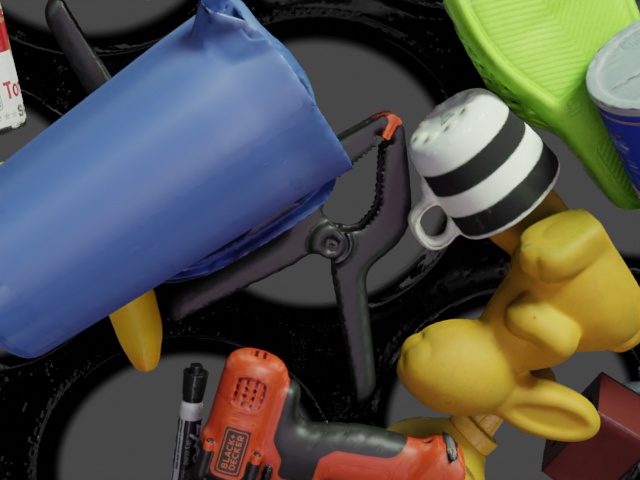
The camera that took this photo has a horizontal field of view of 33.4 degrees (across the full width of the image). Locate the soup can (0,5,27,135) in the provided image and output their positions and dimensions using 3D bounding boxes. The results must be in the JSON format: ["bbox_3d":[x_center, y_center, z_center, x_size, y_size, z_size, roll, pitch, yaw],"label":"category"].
[{"bbox_3d":[-0.231,-0.117,0.680,0.068,0.068,0.102,-10,108,-5],"label":"soup can"}]

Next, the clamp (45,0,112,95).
[{"bbox_3d":[-0.113,-0.086,0.722,0.120,0.039,0.171,-6,111,-2],"label":"clamp"}]

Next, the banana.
[{"bbox_3d":[-0.168,0.009,0.745,0.070,0.037,0.197,-38,107,21],"label":"banana"}]

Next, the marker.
[{"bbox_3d":[-0.099,0.149,0.802,0.020,0.020,0.121,6,105,-10],"label":"marker"}]

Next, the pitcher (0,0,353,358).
[{"bbox_3d":[-0.106,-0.029,0.662,0.243,0.145,0.149,-34,97,3],"label":"pitcher"}]

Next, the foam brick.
[{"bbox_3d":[0.212,0.151,0.811,0.051,0.053,0.078,30,124,-2],"label":"foam brick"}]

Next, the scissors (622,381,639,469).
[{"bbox_3d":[0.265,0.098,0.805,0.096,0.016,0.202,14,123,7],"label":"scissors"}]

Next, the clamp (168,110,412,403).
[{"bbox_3d":[-0.005,0.001,0.763,0.164,0.036,0.210,18,101,-12],"label":"clamp"}]

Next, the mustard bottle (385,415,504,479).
[{"bbox_3d":[0.068,0.193,0.818,0.096,0.058,0.192,44,96,-12],"label":"mustard bottle"}]

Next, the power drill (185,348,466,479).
[{"bbox_3d":[-0.003,0.184,0.757,0.187,0.057,0.184,16,101,-3],"label":"power drill"}]

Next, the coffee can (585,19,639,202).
[{"bbox_3d":[0.247,-0.068,0.698,0.103,0.103,0.140,-34,123,2],"label":"coffee can"}]
